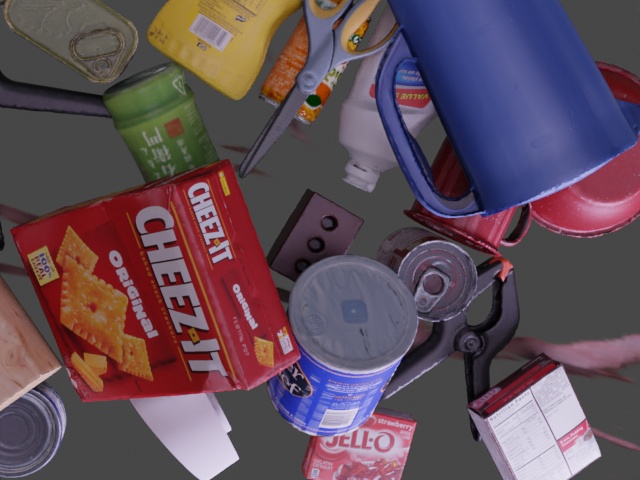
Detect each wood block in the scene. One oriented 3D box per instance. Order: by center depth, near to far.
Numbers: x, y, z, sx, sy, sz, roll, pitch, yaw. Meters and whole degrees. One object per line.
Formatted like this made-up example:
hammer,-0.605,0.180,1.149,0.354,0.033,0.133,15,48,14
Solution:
wood block,-0.309,0.046,0.860,0.091,0.090,0.206,-35,90,-3

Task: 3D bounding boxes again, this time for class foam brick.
foam brick,-0.006,0.001,0.930,0.053,0.051,0.078,29,93,-10

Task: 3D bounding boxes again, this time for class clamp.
clamp,-0.294,-0.103,0.887,0.210,0.036,0.164,35,93,-9
clamp,0.138,0.099,0.970,0.120,0.039,0.171,32,96,-21

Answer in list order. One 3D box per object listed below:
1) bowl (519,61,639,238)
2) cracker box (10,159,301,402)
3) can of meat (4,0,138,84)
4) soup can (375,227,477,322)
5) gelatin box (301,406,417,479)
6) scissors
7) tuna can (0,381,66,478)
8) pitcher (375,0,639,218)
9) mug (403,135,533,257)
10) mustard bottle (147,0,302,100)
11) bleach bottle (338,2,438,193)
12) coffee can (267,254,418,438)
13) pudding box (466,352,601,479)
bowl,0.247,-0.079,0.951,0.162,0.055,0.162,-1,97,-7
cracker box,-0.136,0.040,0.845,0.071,0.214,0.164,-30,104,-46
can of meat,-0.198,-0.171,0.866,0.102,0.084,0.057,32,92,-10
soup can,0.089,0.027,0.920,0.068,0.102,0.068,-1,97,-8
gelatin box,0.035,0.187,0.971,0.089,0.030,0.073,14,95,-9
scissors,-0.017,-0.150,0.869,0.201,0.016,0.096,-40,100,-2
tuna can,-0.266,0.162,0.927,0.086,0.034,0.086,-1,97,-8
pitcher,0.123,-0.143,0.820,0.149,0.145,0.243,-28,91,-44
mug,0.140,-0.036,0.930,0.117,0.093,0.081,26,88,-26
mustard bottle,-0.055,-0.220,0.891,0.096,0.058,0.191,34,92,0
bleach bottle,0.092,-0.156,0.917,0.102,0.068,0.251,24,96,-7
coffee can,0.015,0.090,0.883,0.102,0.140,0.103,5,58,-8
pudding box,0.196,0.173,0.970,0.090,0.039,0.113,-32,110,-11
